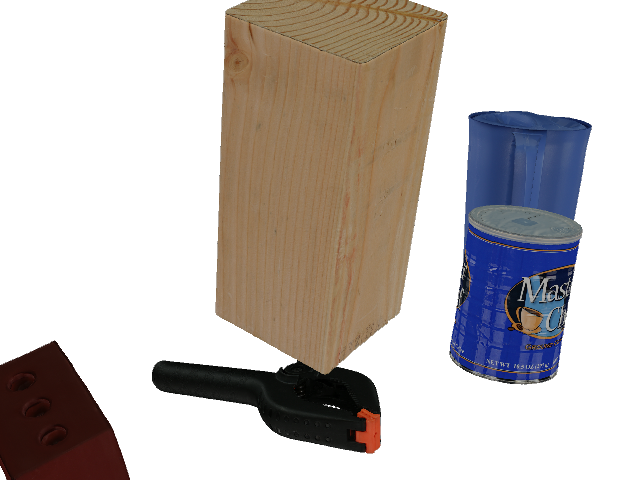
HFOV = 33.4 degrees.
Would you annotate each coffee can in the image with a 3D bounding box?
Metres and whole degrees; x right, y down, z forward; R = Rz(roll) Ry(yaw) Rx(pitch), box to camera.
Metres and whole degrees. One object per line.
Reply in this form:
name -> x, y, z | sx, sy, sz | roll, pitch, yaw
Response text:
coffee can -> 0.179, 0.048, 0.988 | 0.103, 0.140, 0.103 | 5, 17, -2

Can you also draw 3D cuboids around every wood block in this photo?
wood block -> 0.001, -0.038, 0.629 | 0.091, 0.206, 0.090 | 26, 40, 27

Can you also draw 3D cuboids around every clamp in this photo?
clamp -> -0.014, 0.115, 0.862 | 0.164, 0.036, 0.210 | -17, 23, -39

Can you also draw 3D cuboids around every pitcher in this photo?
pitcher -> 0.220, -0.020, 1.190 | 0.149, 0.243, 0.145 | -7, 18, -34

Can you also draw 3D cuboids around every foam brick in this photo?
foam brick -> -0.137, 0.101, 0.539 | 0.053, 0.051, 0.078 | -25, 42, -22
